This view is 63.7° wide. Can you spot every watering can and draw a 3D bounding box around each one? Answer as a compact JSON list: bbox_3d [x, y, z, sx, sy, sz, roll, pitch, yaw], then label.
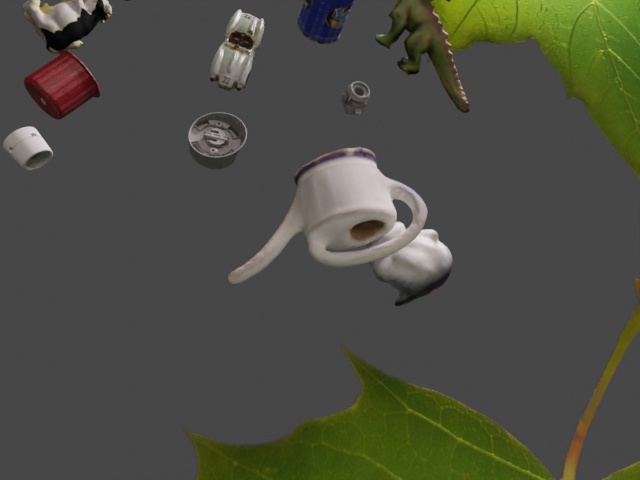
[{"bbox_3d":[0.003,-0.045,0.884,0.348,0.101,0.230,-13,53,-1],"label":"watering can"}]

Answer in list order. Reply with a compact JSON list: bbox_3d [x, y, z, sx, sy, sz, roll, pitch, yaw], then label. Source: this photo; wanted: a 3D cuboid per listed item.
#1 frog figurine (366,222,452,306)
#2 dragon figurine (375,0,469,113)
[{"bbox_3d":[0.150,0.021,0.906,0.138,0.122,0.159,-32,89,-9],"label":"frog figurine"},{"bbox_3d":[0.252,-0.500,1.137,0.124,0.238,0.413,-32,76,-34],"label":"dragon figurine"}]
